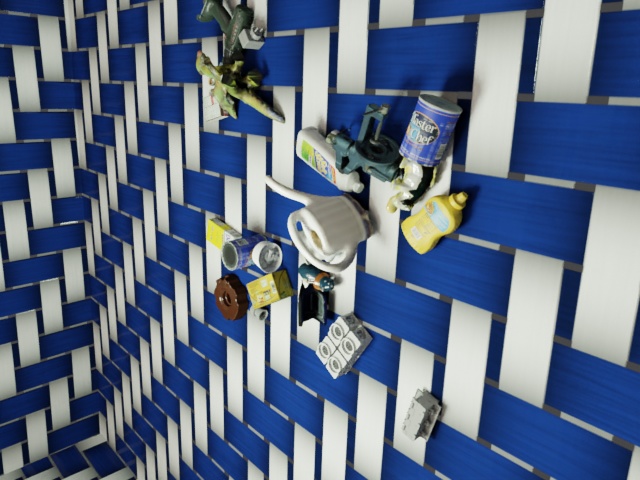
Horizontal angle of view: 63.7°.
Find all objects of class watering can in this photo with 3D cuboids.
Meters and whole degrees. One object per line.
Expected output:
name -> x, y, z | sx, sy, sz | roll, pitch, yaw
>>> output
watering can -> 0.004, -0.072, 1.430 | 0.352, 0.226, 0.102 | 59, 152, 21

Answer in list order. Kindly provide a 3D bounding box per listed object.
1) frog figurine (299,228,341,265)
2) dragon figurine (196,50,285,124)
frog figurine -> 0.020, -0.005, 1.536 | 0.159, 0.121, 0.139 | -19, 74, 12
dragon figurine -> -0.286, -0.497, 1.748 | 0.411, 0.123, 0.240 | 49, 159, 1
